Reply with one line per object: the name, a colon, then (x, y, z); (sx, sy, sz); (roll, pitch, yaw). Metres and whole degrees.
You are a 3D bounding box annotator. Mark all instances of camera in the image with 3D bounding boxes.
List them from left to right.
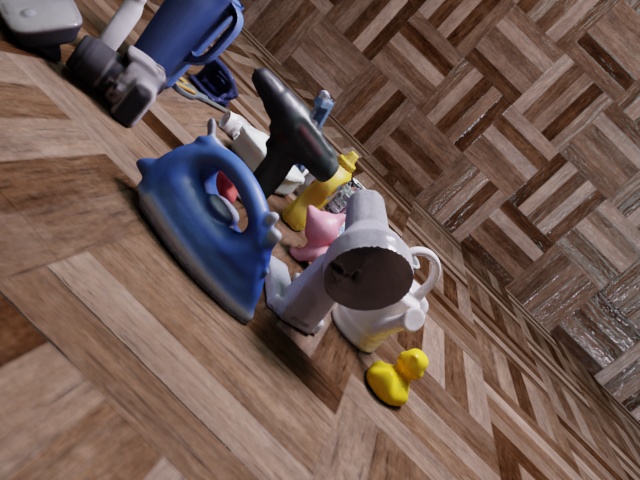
camera: (-0.325, -0.275, 0.926); (0.137, 0.100, 0.143); (36, 18, -29)

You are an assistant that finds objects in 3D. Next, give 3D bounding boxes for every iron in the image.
iron: (-0.123, -0.034, 0.751); (0.258, 0.141, 0.119); (50, 17, 18)

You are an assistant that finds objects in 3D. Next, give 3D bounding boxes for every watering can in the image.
watering can: (0.123, 0.095, 0.948); (0.101, 0.194, 0.172); (28, 23, -45)

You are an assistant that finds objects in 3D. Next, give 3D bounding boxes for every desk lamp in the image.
desk lamp: (0.024, 0.034, 0.817); (0.118, 0.213, 0.203); (36, 18, -27)

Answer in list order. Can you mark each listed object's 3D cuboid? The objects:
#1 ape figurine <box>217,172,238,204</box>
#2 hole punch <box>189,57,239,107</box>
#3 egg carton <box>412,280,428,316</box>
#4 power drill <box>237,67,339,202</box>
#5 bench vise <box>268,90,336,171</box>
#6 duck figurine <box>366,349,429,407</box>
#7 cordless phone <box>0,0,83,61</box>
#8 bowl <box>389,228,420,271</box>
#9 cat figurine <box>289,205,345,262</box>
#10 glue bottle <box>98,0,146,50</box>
ape figurine: (-0.155, -0.092, 0.907); (0.077, 0.092, 0.076); (50, 17, 18)
hole punch: (-0.254, -0.402, 1.432); (0.108, 0.091, 0.101); (47, 16, 9)
egg carton: (0.170, 0.111, 1.250); (0.150, 0.069, 0.107); (41, 16, -14)
power drill: (-0.087, -0.163, 1.039); (0.230, 0.208, 0.075); (39, 17, -20)
bench vise: (-0.039, -0.274, 1.413); (0.121, 0.219, 0.208); (46, 16, 3)
duck figurine: (0.127, 0.203, 0.884); (0.077, 0.086, 0.105); (53, 18, 25)
cordless phone: (-0.396, -0.382, 0.862); (0.147, 0.185, 0.094); (53, 18, 27)
bowl: (0.167, 0.032, 1.428); (0.168, 0.074, 0.167); (41, 16, -14)
cat figurine: (0.009, 0.004, 1.031); (0.127, 0.117, 0.067); (50, 17, 18)
glue bottle: (-0.350, -0.390, 1.018); (0.037, 0.173, 0.078); (35, 18, -31)
